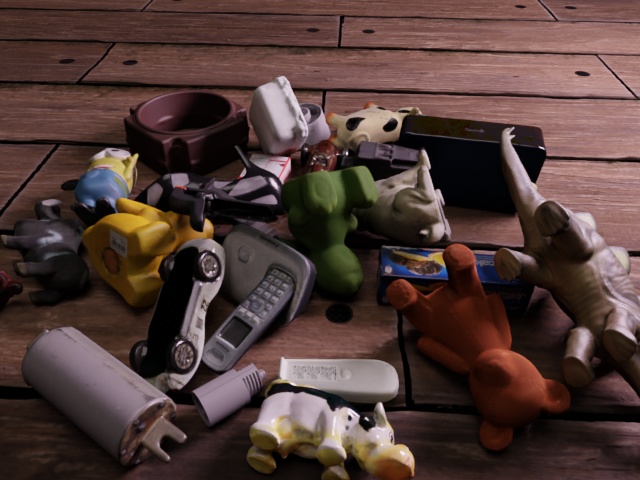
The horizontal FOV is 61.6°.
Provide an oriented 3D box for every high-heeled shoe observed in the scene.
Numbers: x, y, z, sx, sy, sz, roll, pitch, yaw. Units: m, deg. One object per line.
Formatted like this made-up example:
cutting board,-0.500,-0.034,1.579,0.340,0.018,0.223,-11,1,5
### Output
high-heeled shoe,-0.183,-0.053,0.881,0.249,0.086,0.145,-30,84,-3

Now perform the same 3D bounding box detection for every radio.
radio,0.244,-0.127,0.900,0.230,0.131,0.073,9,40,10

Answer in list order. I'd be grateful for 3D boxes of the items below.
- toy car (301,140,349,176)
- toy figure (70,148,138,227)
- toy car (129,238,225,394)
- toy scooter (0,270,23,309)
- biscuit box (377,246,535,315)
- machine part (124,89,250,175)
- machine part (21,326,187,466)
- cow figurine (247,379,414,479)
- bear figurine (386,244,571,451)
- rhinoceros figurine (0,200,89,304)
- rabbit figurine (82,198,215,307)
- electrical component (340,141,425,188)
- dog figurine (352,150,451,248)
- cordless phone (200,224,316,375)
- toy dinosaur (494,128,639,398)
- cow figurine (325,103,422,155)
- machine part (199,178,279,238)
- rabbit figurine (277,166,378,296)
toy car,-0.004,-0.118,0.951,0.089,0.053,0.202,10,39,6
toy figure,-0.345,-0.082,0.864,0.082,0.089,0.180,10,35,-17
toy car,-0.169,0.088,0.653,0.074,0.056,0.202,-8,56,29
toy scooter,-0.476,0.062,0.706,0.135,0.075,0.184,-25,48,-30
biscuit box,0.180,0.055,0.731,0.203,0.062,0.059,3,41,4
machine part,-0.254,-0.213,1.035,0.201,0.087,0.201,32,50,32
machine part,-0.242,0.164,0.582,0.243,0.079,0.079,25,45,25
cow figurine,0.015,0.197,0.556,0.167,0.068,0.098,9,34,8
bear figurine,0.176,0.120,0.609,0.120,0.131,0.196,-32,38,7
rhinoceros figurine,-0.389,0.008,0.773,0.112,0.073,0.191,-22,45,-23
rabbit figurine,-0.237,0.004,0.774,0.163,0.121,0.173,18,28,34
electrical component,0.099,-0.098,0.876,0.134,0.114,0.058,8,37,6
dog figurine,0.084,-0.032,0.790,0.191,0.121,0.172,-18,22,16
cordless phone,-0.105,0.078,0.694,0.147,0.088,0.184,27,59,28
toy dinosaur,0.310,0.024,0.671,0.198,0.105,0.471,8,55,-43
cow figurine,0.123,-0.219,1.049,0.195,0.085,0.127,-20,37,-26
machine part,-0.132,-0.039,0.821,0.139,0.039,0.084,38,30,6
rabbit figurine,-0.002,-0.002,0.741,0.159,0.170,0.121,-12,1,42
